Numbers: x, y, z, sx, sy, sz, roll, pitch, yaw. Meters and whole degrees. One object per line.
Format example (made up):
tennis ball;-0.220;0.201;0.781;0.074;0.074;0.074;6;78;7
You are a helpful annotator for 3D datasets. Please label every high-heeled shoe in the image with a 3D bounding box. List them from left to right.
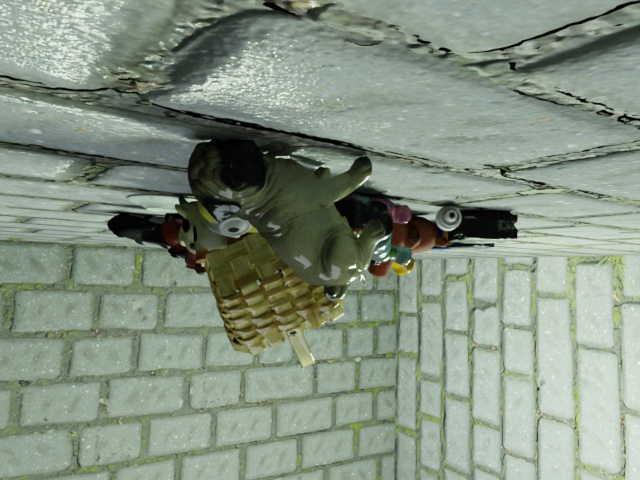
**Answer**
high-heeled shoe;-0.374;-0.018;1.278;0.145;0.086;0.248;3;173;32

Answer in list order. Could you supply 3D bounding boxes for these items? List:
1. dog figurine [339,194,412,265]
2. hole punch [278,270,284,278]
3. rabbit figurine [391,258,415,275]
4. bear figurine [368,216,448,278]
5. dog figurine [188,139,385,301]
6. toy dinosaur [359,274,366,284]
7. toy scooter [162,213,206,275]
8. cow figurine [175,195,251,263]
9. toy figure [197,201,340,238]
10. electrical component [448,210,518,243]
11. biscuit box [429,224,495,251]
dog figurine;0.046;-0.024;0.850;0.192;0.108;0.219;2;173;39
hole punch;-0.099;-0.011;0.920;0.092;0.142;0.116;9;-176;-22
rabbit figurine;0.136;0.021;1.328;0.162;0.121;0.173;9;174;-25
bear figurine;0.157;0.003;1.076;0.120;0.132;0.195;41;-164;32
dog figurine;-0.044;-0.015;0.559;0.190;0.172;0.121;-5;169;-36
toy dinosaur;-0.071;0.040;1.268;0.471;0.105;0.198;14;151;-19
toy scooter;-0.265;0.003;1.105;0.184;0.135;0.075;-1;177;45
cow figurine;-0.173;-0.028;0.876;0.085;0.127;0.195;5;161;-41
toy figure;-0.065;-0.049;0.671;0.180;0.089;0.082;-8;150;-33
electrical component;0.315;-0.024;1.062;0.115;0.058;0.134;3;176;1
biscuit box;0.308;-0.009;1.236;0.059;0.062;0.203;4;175;-26
